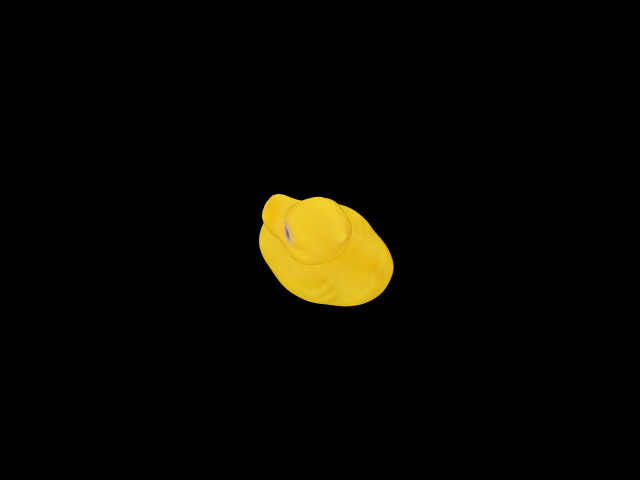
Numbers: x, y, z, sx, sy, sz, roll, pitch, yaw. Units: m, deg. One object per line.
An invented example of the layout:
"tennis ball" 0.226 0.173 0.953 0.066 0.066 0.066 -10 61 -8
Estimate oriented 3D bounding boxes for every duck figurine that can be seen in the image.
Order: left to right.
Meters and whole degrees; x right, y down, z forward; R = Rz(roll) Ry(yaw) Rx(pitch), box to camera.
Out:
"duck figurine" 0.004 0.001 0.400 0.104 0.086 0.077 27 76 7
